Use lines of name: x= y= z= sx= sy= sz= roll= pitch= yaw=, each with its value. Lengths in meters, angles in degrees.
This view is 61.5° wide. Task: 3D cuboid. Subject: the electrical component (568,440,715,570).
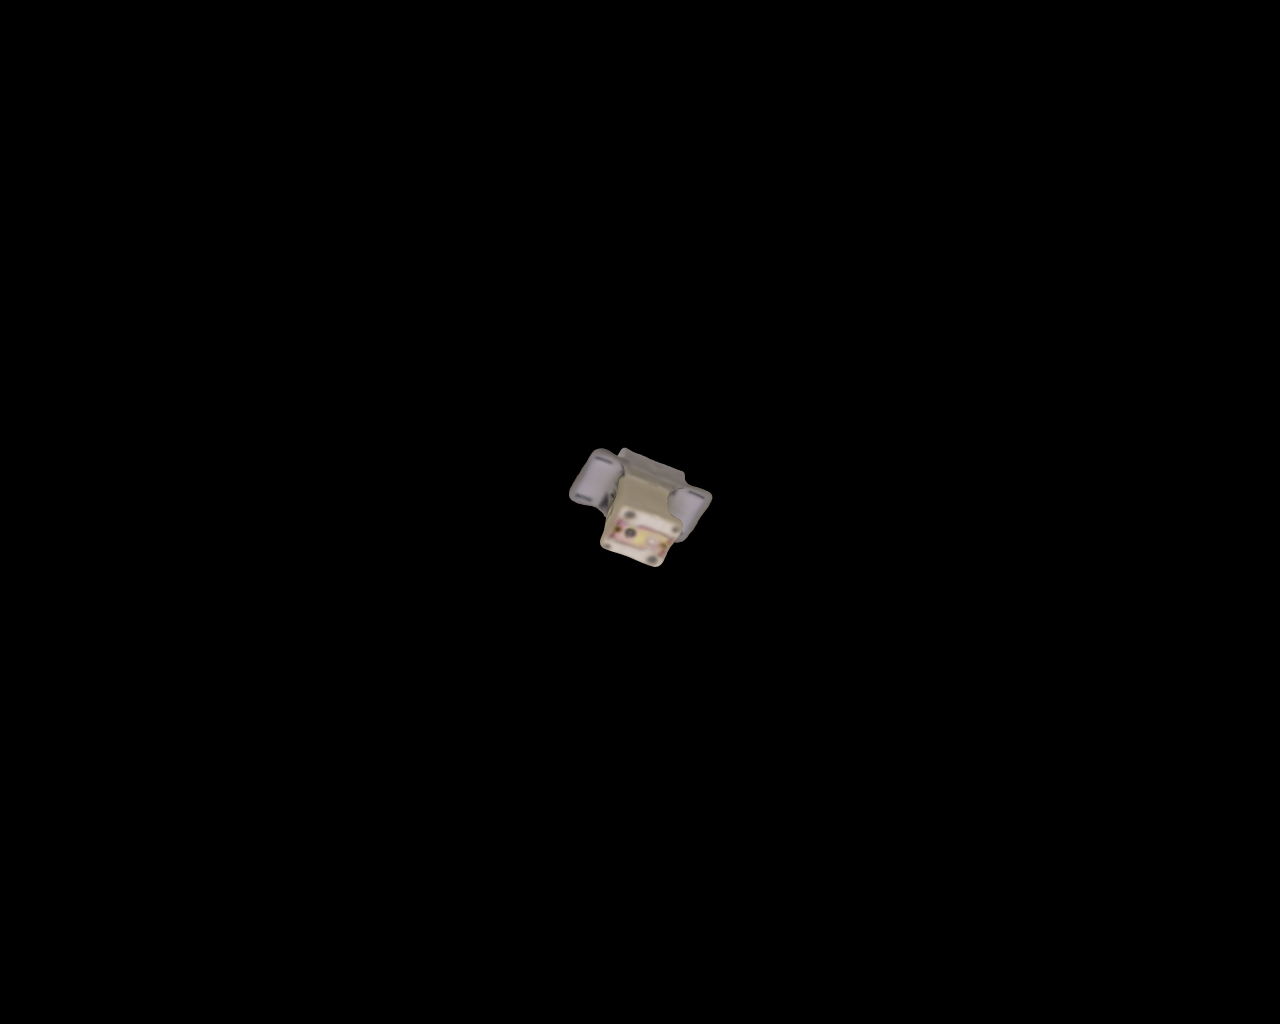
electrical component: x=0.001 y=-0.003 z=0.650 sx=0.081 sy=0.042 sz=0.064 roll=21 pitch=35 yaw=-15
